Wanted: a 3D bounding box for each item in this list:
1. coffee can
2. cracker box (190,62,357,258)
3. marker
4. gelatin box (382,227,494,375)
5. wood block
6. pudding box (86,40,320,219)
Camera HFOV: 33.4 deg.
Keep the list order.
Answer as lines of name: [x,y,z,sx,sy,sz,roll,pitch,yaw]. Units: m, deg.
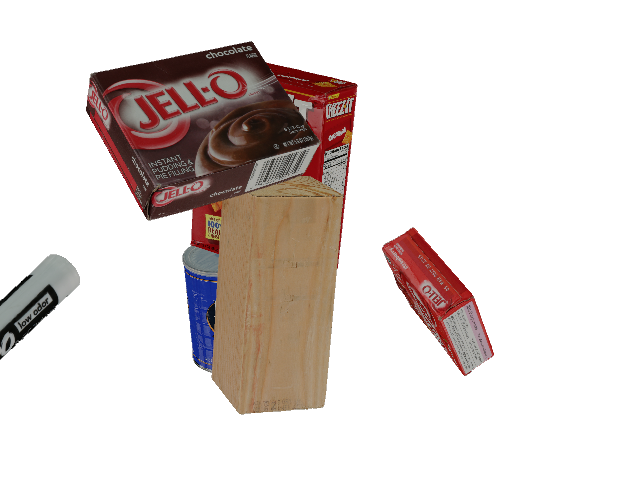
coffee can: [-0.113,0.079,1.315,0.103,0.140,0.103,-2,25,1]
cracker box: [-0.056,-0.078,1.162,0.164,0.214,0.072,17,25,27]
marker: [-0.145,0.049,0.441,0.020,0.020,0.121,0,36,38]
gelatin box: [0.081,0.043,0.736,0.030,0.073,0.089,-34,-37,-3]
wood block: [-0.043,0.048,1.006,0.090,0.206,0.091,-1,16,-22]
pudding box: [-0.071,-0.068,0.638,0.113,0.090,0.039,-17,-28,-31]
